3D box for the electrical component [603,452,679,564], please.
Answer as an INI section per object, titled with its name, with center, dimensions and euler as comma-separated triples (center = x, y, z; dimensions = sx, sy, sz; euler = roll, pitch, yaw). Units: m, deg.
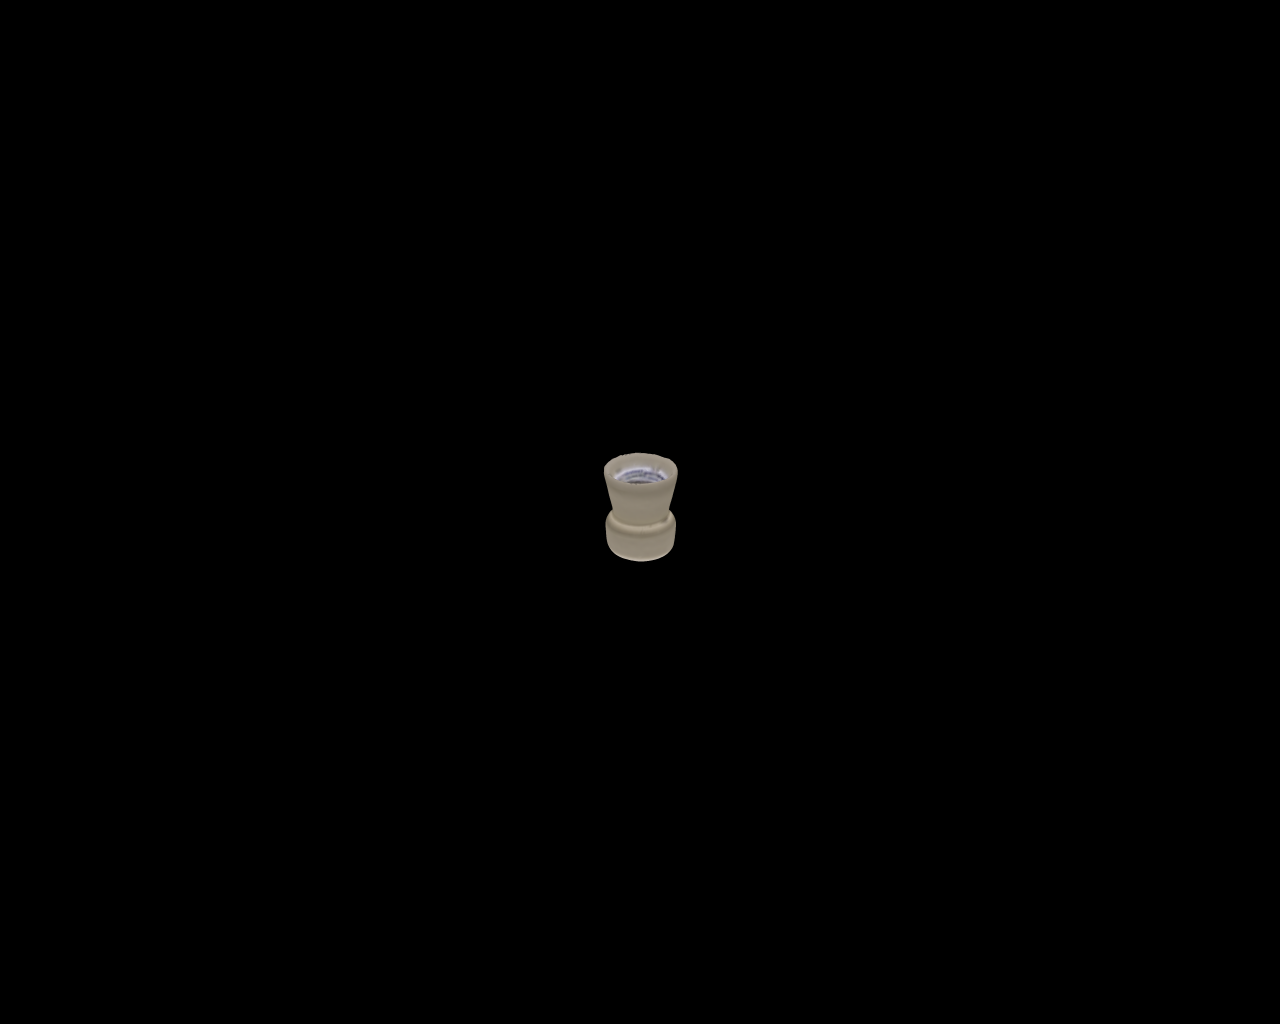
[electrical component]
center = 0.001, -0.003, 0.650
dimensions = 0.045, 0.055, 0.045
euler = 0, 29, 0
